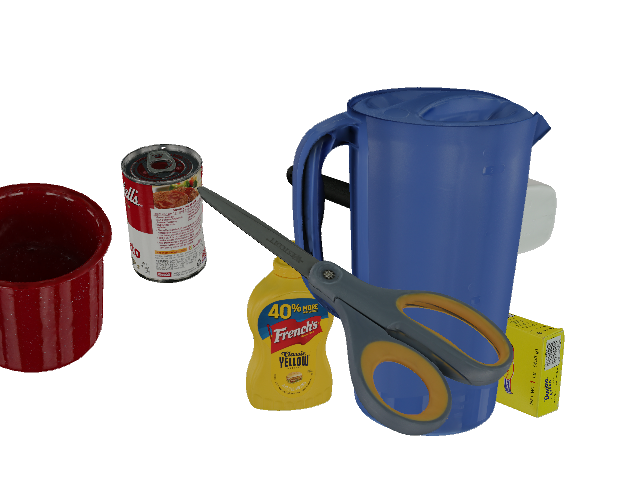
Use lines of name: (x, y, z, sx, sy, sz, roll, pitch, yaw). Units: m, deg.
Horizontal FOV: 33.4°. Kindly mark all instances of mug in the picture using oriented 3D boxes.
mug: (-0.180, 0.031, 0.637, 0.093, 0.081, 0.117, 29, 45, 21)

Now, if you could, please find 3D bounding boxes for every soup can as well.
soup can: (-0.133, -0.023, 0.920, 0.068, 0.102, 0.068, 0, 33, 0)

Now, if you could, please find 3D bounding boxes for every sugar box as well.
sugar box: (0.182, 0.122, 1.176, 0.048, 0.093, 0.177, -11, 19, -44)

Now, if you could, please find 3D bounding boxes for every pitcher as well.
pitcher: (0.071, 0.014, 0.775, 0.149, 0.243, 0.144, 10, 20, 24)

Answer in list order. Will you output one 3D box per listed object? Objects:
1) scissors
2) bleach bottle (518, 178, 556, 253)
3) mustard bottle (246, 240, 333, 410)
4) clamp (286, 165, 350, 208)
scissors: (0.003, 0.038, 0.571, 0.202, 0.096, 0.016, 22, -40, 11)
bleach bottle: (0.110, -0.055, 1.051, 0.102, 0.068, 0.251, -9, 23, -32)
mustard bottle: (-0.033, 0.092, 1.182, 0.096, 0.192, 0.058, -2, 20, -12)
clamp: (0.069, -0.043, 1.267, 0.164, 0.036, 0.210, -16, 51, -29)
